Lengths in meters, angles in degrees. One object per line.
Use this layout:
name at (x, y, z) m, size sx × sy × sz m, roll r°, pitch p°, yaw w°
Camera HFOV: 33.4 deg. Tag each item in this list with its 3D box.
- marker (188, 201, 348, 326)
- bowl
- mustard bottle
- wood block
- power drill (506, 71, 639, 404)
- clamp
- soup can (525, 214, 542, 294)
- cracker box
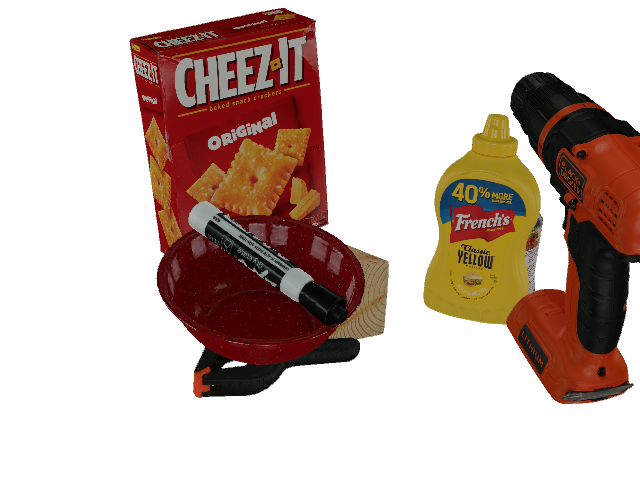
marker at (-0.031, 0.013, 0.624) m, size 0.121 × 0.020 × 0.020 m, roll 34°, pitch 18°, yaw 29°
bowl at (-0.047, 0.047, 0.843) m, size 0.162 × 0.055 × 0.162 m, roll 2°, pitch 37°, yaw -2°
mustard bottle at (0.153, -0.022, 0.988) m, size 0.096 × 0.192 × 0.058 m, roll 11°, pitch 20°, yaw 19°
wood block at (-0.019, 0.047, 1.275) m, size 0.090 × 0.090 × 0.206 m, roll -8°, pitch 19°, yaw -35°
power drill at (0.167, -0.001, 0.711) m, size 0.057 × 0.188 × 0.184 m, roll -9°, pitch 36°, yaw -10°
clamp at (-0.060, 0.101, 1.061) m, size 0.171 × 0.039 × 0.120 m, roll -16°, pitch 36°, yaw -30°
soup can at (0.215, 0.018, 1.216) m, size 0.068 × 0.102 × 0.068 m, roll -1°, pitch 30°, yaw 1°
cracker box at (-0.079, -0.096, 1.009) m, size 0.164 × 0.214 × 0.072 m, roll -18°, pitch 29°, yaw -27°
